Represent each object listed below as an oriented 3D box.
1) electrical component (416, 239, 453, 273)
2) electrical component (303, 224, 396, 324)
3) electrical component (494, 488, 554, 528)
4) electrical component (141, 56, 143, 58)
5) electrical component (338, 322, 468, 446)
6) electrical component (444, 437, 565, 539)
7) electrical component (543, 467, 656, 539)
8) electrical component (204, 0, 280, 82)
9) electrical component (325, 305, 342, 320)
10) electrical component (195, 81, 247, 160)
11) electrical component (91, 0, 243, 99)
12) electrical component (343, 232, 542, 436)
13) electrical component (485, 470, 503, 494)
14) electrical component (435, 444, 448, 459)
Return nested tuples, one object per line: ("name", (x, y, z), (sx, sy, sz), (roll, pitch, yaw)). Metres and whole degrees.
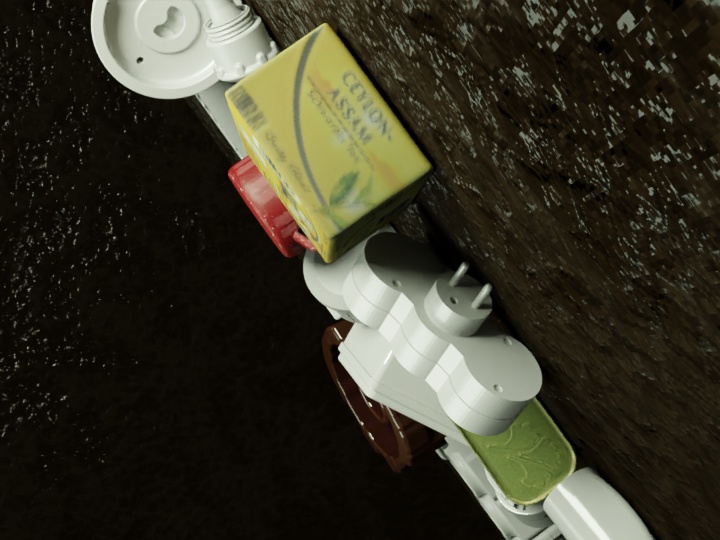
("electrical component", (0.048, 0.011, 0.706), (0.061, 0.035, 0.035), (50, 175, 16))
("electrical component", (0.000, 0.000, 0.844), (0.080, 0.080, 0.051), (52, 180, 26))
("electrical component", (0.142, 0.180, 0.878), (0.055, 0.055, 0.047), (51, 178, 37))
("electrical component", (-0.143, -0.196, 0.864), (0.051, 0.080, 0.080), (41, 167, 51))
("electrical component", (0.049, 0.083, 0.873), (0.109, 0.056, 0.109), (28, -176, -18))
("electrical component", (0.148, 0.213, 1.015), (0.150, 0.062, 0.089), (55, 176, -8))
("electrical component", (0.163, 0.178, 0.704), (0.077, 0.043, 0.079), (51, 175, 34))
("electrical component", (-0.087, -0.165, 0.744), (0.062, 0.048, 0.048), (65, 171, -30))
("electrical component", (0.001, -0.001, 0.965), (0.047, 0.066, 0.077), (54, -155, -4))
("electrical component", (-0.098, -0.138, 0.962), (0.113, 0.057, 0.078), (54, 176, -3))
("electrical component", (-0.143, -0.186, 0.783), (0.108, 0.108, 0.060), (57, -179, -33))
("electrical component", (0.055, 0.026, 0.642), (0.138, 0.052, 0.073), (46, 134, 18))
("electrical component", (0.126, 0.151, 0.834), (0.055, 0.055, 0.047), (53, 179, 19))
("electrical component", (0.095, 0.163, 1.192), (0.096, 0.062, 0.061), (55, 176, -13))
